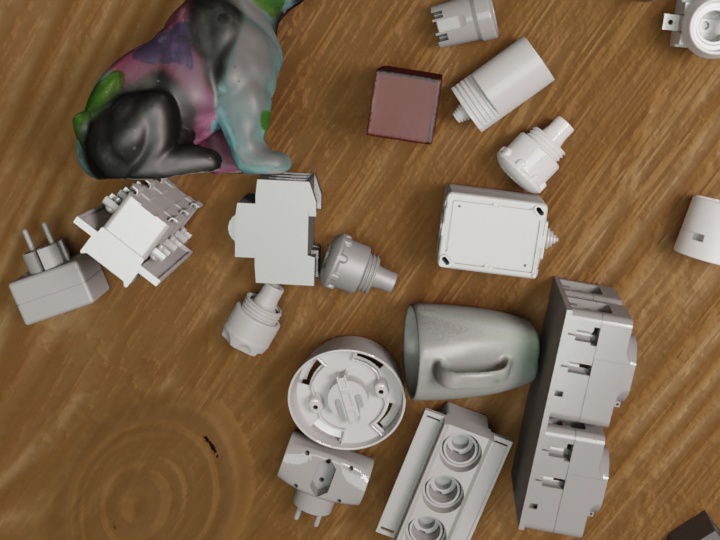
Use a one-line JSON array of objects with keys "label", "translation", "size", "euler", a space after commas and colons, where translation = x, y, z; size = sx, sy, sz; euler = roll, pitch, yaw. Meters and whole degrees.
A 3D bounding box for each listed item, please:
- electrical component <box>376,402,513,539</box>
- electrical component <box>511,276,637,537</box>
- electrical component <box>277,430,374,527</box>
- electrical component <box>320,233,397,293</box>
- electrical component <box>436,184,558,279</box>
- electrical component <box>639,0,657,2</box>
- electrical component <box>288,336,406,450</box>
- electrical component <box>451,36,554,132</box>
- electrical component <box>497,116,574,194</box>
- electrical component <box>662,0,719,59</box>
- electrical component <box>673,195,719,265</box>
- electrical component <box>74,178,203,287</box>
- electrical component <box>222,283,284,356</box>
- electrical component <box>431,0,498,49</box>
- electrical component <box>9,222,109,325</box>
[{"label": "electrical component", "translation": [0.072, 0.182, 0.935], "size": [0.079, 0.063, 0.121], "euler": [21, 105, -1]}, {"label": "electrical component", "translation": [0.176, 0.111, 0.887], "size": [0.060, 0.105, 0.186], "euler": [10, 105, 2]}, {"label": "electrical component", "translation": [-0.036, 0.191, 0.956], "size": [0.077, 0.043, 0.079], "euler": [19, 104, 0]}, {"label": "electrical component", "translation": [0.000, 0.000, 0.906], "size": [0.062, 0.048, 0.048], "euler": [21, 105, -8]}, {"label": "electrical component", "translation": [0.113, -0.032, 0.880], "size": [0.096, 0.061, 0.061], "euler": [7, 103, 1]}, {"label": "electrical component", "translation": [0.249, -0.250, 0.814], "size": [0.096, 0.061, 0.061], "euler": [-24, 101, 10]}, {"label": "electrical component", "translation": [-0.010, 0.105, 0.922], "size": [0.099, 0.064, 0.099], "euler": [1, 104, 4]}, {"label": "electrical component", "translation": [0.110, -0.145, 0.861], "size": [0.081, 0.043, 0.043], "euler": [-35, 99, 12]}, {"label": "electrical component", "translation": [0.145, -0.096, 0.870], "size": [0.048, 0.048, 0.062], "euler": [43, 96, -6]}, {"label": "electrical component", "translation": [0.270, -0.188, 0.831], "size": [0.066, 0.055, 0.048], "euler": [6, 104, 3]}, {"label": "electrical component", "translation": [0.288, -0.032, 0.870], "size": [0.055, 0.055, 0.047], "euler": [14, 101, 1]}, {"label": "electrical component", "translation": [-0.173, -0.036, 0.871], "size": [0.079, 0.121, 0.063], "euler": [38, 101, -5]}, {"label": "electrical component", "translation": [-0.088, 0.039, 0.923], "size": [0.043, 0.043, 0.062], "euler": [30, 103, -3]}, {"label": "electrical component", "translation": [0.083, -0.198, 0.853], "size": [0.046, 0.040, 0.040], "euler": [-12, 103, 14]}, {"label": "electrical component", "translation": [-0.265, -0.003, 0.925], "size": [0.066, 0.047, 0.076], "euler": [-18, 102, 9]}]
